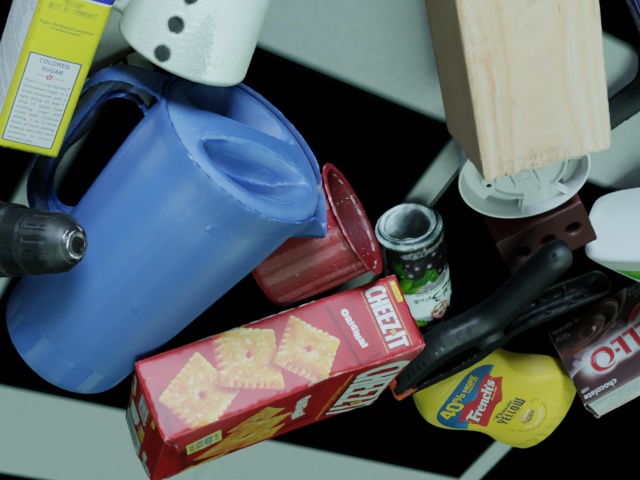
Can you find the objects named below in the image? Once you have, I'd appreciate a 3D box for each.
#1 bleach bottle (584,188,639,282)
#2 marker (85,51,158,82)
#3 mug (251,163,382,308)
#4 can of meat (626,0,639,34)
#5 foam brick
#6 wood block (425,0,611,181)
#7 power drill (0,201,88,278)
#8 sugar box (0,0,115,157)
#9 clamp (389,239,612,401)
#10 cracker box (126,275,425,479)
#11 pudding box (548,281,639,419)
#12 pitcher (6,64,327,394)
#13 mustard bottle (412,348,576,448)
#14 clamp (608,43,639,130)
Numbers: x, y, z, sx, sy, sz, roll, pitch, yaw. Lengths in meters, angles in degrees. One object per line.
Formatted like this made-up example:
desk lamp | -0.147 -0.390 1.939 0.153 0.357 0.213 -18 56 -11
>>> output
bleach bottle | 0.347 0.029 0.937 0.250 0.068 0.103 24 164 -33
marker | -0.143 -0.109 0.723 0.121 0.020 0.020 -25 133 8
mug | -0.005 0.001 0.825 0.081 0.093 0.117 -26 170 15
can of meat | 0.254 -0.178 0.719 0.102 0.057 0.084 -22 113 20
foam brick | 0.178 -0.015 0.876 0.078 0.051 0.053 -28 134 9
wood block | 0.119 -0.155 0.673 0.090 0.091 0.206 -15 120 -2
power drill | -0.254 -0.045 0.675 0.185 0.057 0.187 1 137 31
sugar box | -0.152 -0.147 0.634 0.048 0.093 0.176 13 127 -28
clamp | 0.141 0.068 0.891 0.210 0.036 0.164 -31 156 10
cracker box | -0.041 0.116 0.850 0.213 0.072 0.164 -17 162 -19
pudding box | 0.280 0.098 0.982 0.114 0.090 0.039 -35 132 17
pitcher | -0.127 -0.003 0.755 0.243 0.149 0.144 -43 156 29
mustard bottle | 0.144 0.137 1.001 0.191 0.058 0.096 18 119 -28
clamp | 0.279 -0.113 0.803 0.120 0.039 0.172 23 126 -6
